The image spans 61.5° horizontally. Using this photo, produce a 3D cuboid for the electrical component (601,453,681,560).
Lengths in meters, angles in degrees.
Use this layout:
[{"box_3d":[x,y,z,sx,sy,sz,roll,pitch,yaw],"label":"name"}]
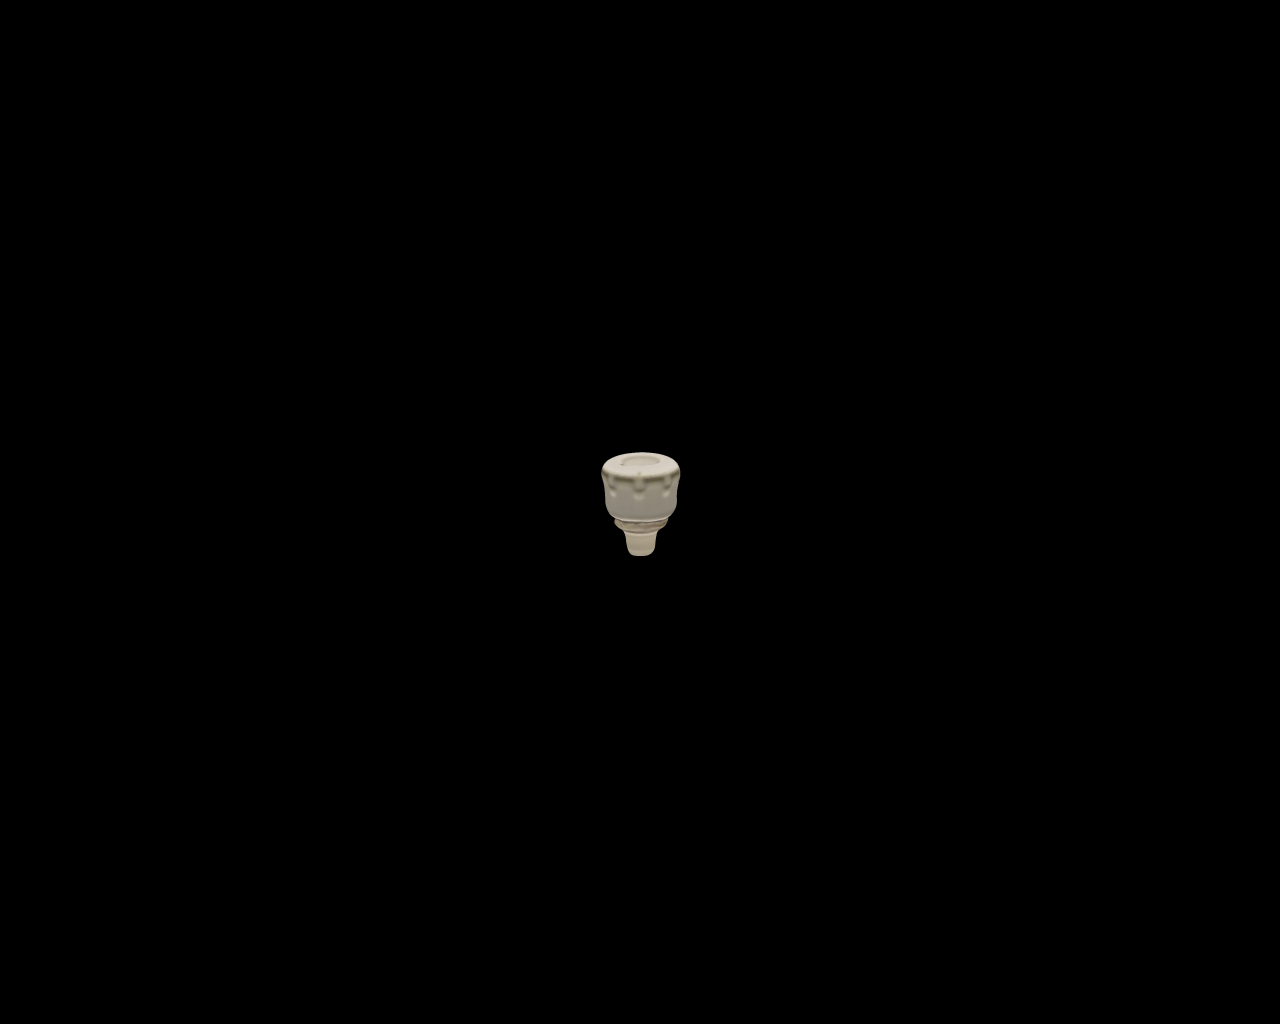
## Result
[{"box_3d":[0.001,-0.003,0.650,0.048,0.062,0.048,0,18,0],"label":"electrical component"}]
